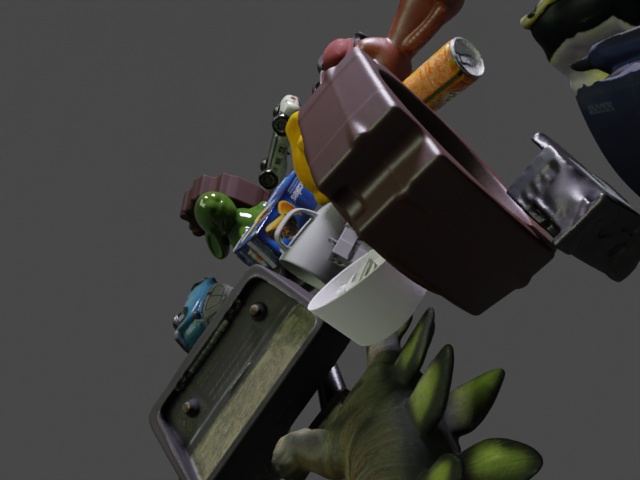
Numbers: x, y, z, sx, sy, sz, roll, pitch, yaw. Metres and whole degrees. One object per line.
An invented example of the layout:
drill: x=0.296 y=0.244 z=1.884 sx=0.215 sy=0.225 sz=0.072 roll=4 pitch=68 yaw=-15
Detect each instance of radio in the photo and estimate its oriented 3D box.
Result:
radio: x=-0.080 y=0.148 z=0.588 sx=0.131 sy=0.073 sz=0.229 roll=36 pitch=91 yaw=38

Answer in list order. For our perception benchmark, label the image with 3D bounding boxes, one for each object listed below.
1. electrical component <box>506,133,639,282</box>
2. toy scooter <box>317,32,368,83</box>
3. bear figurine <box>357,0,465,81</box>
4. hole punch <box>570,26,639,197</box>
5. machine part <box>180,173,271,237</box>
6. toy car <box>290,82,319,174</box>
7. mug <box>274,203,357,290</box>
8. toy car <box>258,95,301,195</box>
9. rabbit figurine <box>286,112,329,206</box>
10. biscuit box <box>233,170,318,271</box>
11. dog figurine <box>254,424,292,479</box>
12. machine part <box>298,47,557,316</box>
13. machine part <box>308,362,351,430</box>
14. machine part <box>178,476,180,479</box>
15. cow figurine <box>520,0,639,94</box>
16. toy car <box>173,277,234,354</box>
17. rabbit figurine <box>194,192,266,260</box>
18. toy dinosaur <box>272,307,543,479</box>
electrical component: x=0.179 y=-0.032 z=0.390 sx=0.047 sy=0.075 sz=0.119 roll=-54 pitch=31 yaw=24
toy scooter: x=0.050 y=-0.278 z=0.884 sx=0.135 sy=0.075 sz=0.184 roll=-35 pitch=41 yaw=49
bear figurine: x=0.099 y=-0.286 z=0.733 sx=0.196 sy=0.132 sz=0.120 roll=-48 pitch=27 yaw=21
hole punch: x=0.221 y=-0.070 z=0.302 sx=0.142 sy=0.116 sz=0.092 roll=8 pitch=83 yaw=65
machine part: x=-0.176 y=-0.054 z=1.026 sx=0.179 sy=0.179 sz=0.056 roll=-37 pitch=40 yaw=47
toy car: x=-0.010 y=-0.185 z=0.946 sx=0.089 sy=0.053 sz=0.202 roll=124 pitch=158 yaw=-56
mug: x=-0.001 y=-0.002 z=0.704 sx=0.107 sy=0.109 sz=0.081 roll=-57 pitch=15 yaw=-16
toy car: x=-0.078 y=-0.180 z=1.045 sx=0.074 sy=0.056 sz=0.201 roll=-95 pitch=20 yaw=-58
rabbit figurine: x=0.034 y=-0.128 z=0.723 sx=0.173 sy=0.122 sz=0.162 roll=-34 pitch=44 yaw=49
biscuit box: x=-0.055 y=-0.035 z=0.812 sx=0.059 sy=0.062 sz=0.203 roll=-36 pitch=18 yaw=37
dog figurine: x=-0.054 y=0.178 z=0.666 sx=0.172 sy=0.121 sz=0.191 roll=-61 pitch=37 yaw=22
machine part: x=0.082 y=-0.049 z=0.442 sx=0.087 sy=0.201 sz=0.201 roll=-44 pitch=31 yaw=21
machine part: x=0.010 y=0.170 z=0.596 sx=0.084 sy=0.039 sz=0.139 roll=-64 pitch=25 yaw=26
machine part: x=-0.183 y=0.259 z=0.855 sx=0.079 sy=0.079 sz=0.243 roll=-28 pitch=44 yaw=54
cow figurine: x=0.235 y=-0.178 z=0.385 sx=0.167 sy=0.098 sz=0.068 roll=-20 pitch=44 yaw=58
toy car: x=-0.184 y=0.134 z=0.966 sx=0.103 sy=0.109 sz=0.162 roll=-21 pitch=32 yaw=27
rabbit figurine: x=-0.137 y=-0.032 z=0.917 sx=0.159 sy=0.170 sz=0.121 roll=-26 pitch=45 yaw=54
toy dinosaur: x=0.060 y=0.163 z=0.429 sx=0.198 sy=0.105 sz=0.472 roll=-46 pitch=24 yaw=22
